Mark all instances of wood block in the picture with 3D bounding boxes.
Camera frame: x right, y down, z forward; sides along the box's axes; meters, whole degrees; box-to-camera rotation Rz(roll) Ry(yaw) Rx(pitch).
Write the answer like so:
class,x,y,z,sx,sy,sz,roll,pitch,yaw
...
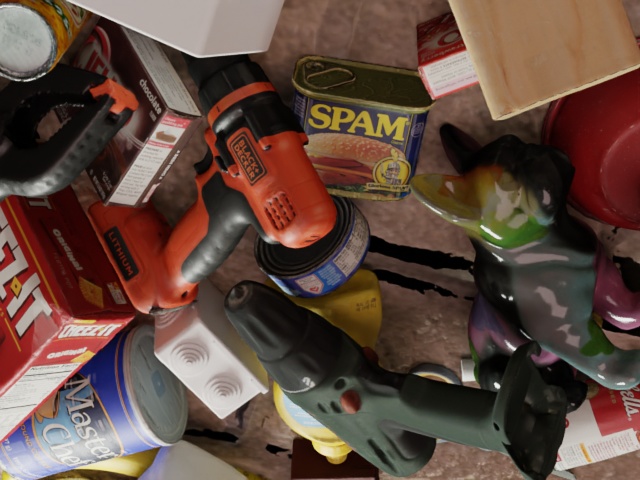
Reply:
class,x,y,z,sx,sy,sz,roll,pitch,yaw
wood block,0.110,-0.183,0.627,0.090,0.090,0.206,-20,91,15

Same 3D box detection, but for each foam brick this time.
class,x,y,z,sx,sy,sz,roll,pitch,yaw
foam brick,0.014,0.216,0.967,0.078,0.053,0.051,-2,123,5

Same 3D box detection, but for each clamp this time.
class,x,y,z,sx,sy,sz,roll,pitch,yaw
clamp,-0.216,-0.056,0.730,0.210,0.164,0.036,-11,160,27

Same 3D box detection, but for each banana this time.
class,x,y,z,sx,sy,sz,roll,pitch,yaw
banana,-0.205,0.203,0.981,0.198,0.037,0.070,-2,119,1

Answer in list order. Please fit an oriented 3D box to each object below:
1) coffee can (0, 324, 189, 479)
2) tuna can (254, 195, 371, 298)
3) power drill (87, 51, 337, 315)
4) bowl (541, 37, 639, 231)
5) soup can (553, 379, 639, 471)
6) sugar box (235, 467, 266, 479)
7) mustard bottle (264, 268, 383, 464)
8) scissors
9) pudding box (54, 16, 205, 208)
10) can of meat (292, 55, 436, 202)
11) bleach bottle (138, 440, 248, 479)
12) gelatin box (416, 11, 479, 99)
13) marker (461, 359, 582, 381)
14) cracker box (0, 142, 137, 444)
class,x,y,z,sx,sy,sz,roll,pitch,yaw
coffee can,-0.196,0.138,0.901,0.140,0.102,0.103,-17,121,14
tuna can,-0.005,0.001,0.807,0.086,0.086,0.033,-25,134,18
power drill,-0.090,-0.045,0.771,0.188,0.057,0.184,-39,73,36
bowl,0.244,-0.063,0.769,0.162,0.055,0.162,2,124,2
soup can,0.236,0.150,0.900,0.102,0.068,0.068,-20,120,17
sugar box,-0.026,0.291,1.024,0.176,0.048,0.093,26,119,-16
mustard bottle,0.007,0.114,0.897,0.096,0.058,0.192,-5,123,0
scissors,0.146,0.161,0.944,0.201,0.016,0.096,12,123,-4
pudding box,-0.137,-0.092,0.744,0.039,0.113,0.090,3,134,-47
can of meat,0.026,-0.079,0.773,0.102,0.057,0.084,9,126,-1
bleach bottle,-0.167,0.280,0.981,0.102,0.068,0.251,33,127,-18
gelatin box,0.110,-0.136,0.718,0.089,0.073,0.030,-20,120,16
marker,0.181,0.107,0.905,0.121,0.020,0.020,-4,123,6
cracker box,-0.259,0.051,0.816,0.214,0.072,0.164,-42,68,27
